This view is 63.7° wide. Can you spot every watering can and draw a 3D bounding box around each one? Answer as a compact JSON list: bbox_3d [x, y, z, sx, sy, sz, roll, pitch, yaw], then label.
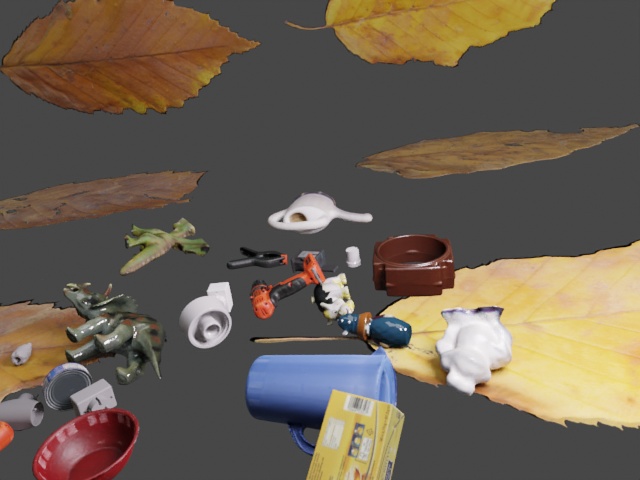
[{"bbox_3d":[0.005,-0.085,1.686,0.347,0.102,0.228,-3,22,12],"label":"watering can"}]

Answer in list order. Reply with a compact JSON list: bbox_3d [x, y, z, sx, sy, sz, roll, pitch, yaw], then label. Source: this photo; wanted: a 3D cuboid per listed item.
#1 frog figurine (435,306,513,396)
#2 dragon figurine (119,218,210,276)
[{"bbox_3d":[0.283,0.212,0.949,0.137,0.120,0.163,5,60,9],"label":"frog figurine"},{"bbox_3d":[-0.465,0.021,1.599,0.243,0.120,0.417,-3,23,-10],"label":"dragon figurine"}]
